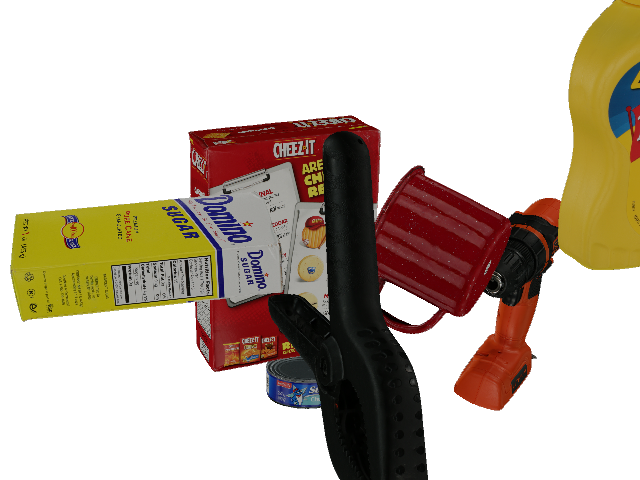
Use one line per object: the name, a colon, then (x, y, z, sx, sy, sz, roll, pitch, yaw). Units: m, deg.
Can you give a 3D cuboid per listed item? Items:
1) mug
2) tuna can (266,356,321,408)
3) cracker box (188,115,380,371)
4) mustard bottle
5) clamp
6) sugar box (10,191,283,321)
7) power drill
mug: (0.081, 0.014, 0.784, 0.081, 0.117, 0.093, 28, -7, 16)
tuna can: (-0.017, 0.152, 1.163, 0.086, 0.034, 0.086, 2, 14, -1)
cracker box: (-0.034, 0.001, 0.982, 0.164, 0.214, 0.072, -8, 22, -21)
mustard bottle: (0.191, -0.081, 0.627, 0.096, 0.192, 0.058, -13, 29, -18)
clamp: (0.019, 0.057, 0.574, 0.036, 0.165, 0.210, -3, 46, -19)
sugar box: (-0.120, 0.008, 0.736, 0.176, 0.048, 0.093, -9, 27, -10)
power drill: (0.179, 0.065, 1.015, 0.057, 0.188, 0.184, 23, 30, 22)
